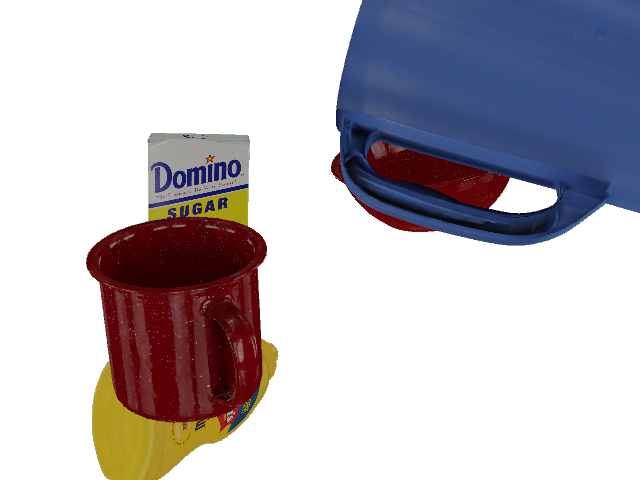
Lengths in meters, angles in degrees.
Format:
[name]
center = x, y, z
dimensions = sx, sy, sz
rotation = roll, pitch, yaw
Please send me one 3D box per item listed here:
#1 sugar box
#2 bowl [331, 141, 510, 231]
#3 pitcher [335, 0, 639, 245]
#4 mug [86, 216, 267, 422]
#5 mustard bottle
[sugar box]
center = -0.112, -0.009, 0.981
dimensions = 0.093, 0.176, 0.048
rotation = 0, 14, -5
[bowl]
center = 0.093, -0.051, 0.891
dimensions = 0.162, 0.055, 0.162
rotation = -10, 23, 4
[pitcher]
center = 0.134, -0.080, 0.614
dimensions = 0.243, 0.149, 0.144
rotation = 20, 32, 8
[mug]
center = -0.065, 0.046, 0.557
dimensions = 0.093, 0.081, 0.117
rotation = -18, 29, -32
[mustard bottle]
center = -0.091, 0.112, 0.816
dimensions = 0.058, 0.096, 0.191
rotation = 11, 16, 28
